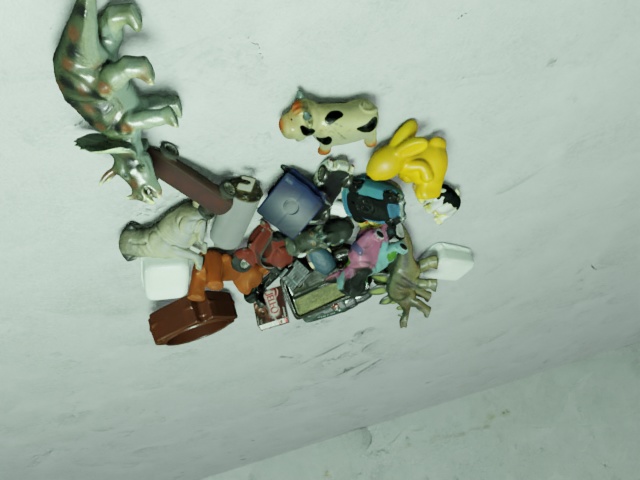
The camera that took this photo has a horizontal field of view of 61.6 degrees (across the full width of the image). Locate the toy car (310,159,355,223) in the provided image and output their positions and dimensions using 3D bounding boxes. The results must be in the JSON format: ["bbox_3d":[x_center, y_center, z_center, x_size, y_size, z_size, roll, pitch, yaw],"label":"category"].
[{"bbox_3d":[0.009,-0.110,1.220,0.073,0.056,0.201,10,137,-24],"label":"toy car"}]

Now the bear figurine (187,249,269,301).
[{"bbox_3d":[-0.224,0.100,1.362,0.120,0.132,0.195,-29,140,35],"label":"bear figurine"}]

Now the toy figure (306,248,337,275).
[{"bbox_3d":[-0.020,0.024,1.369,0.058,0.064,0.154,-16,121,48],"label":"toy figure"}]

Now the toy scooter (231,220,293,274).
[{"bbox_3d":[-0.127,0.015,1.322,0.184,0.075,0.135,3,115,-48],"label":"toy scooter"}]

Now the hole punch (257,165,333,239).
[{"bbox_3d":[-0.061,-0.078,1.164,0.142,0.092,0.116,39,129,-7],"label":"hole punch"}]

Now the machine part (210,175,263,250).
[{"bbox_3d":[-0.188,-0.056,1.192,0.079,0.079,0.243,4,140,-27],"label":"machine part"}]

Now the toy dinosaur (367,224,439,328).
[{"bbox_3d":[0.237,0.099,1.534,0.199,0.105,0.470,3,132,6],"label":"toy dinosaur"}]

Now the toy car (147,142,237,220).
[{"bbox_3d":[-0.261,-0.118,1.071,0.202,0.053,0.089,34,127,-24],"label":"toy car"}]

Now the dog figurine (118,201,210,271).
[{"bbox_3d":[-0.341,-0.026,1.168,0.191,0.121,0.172,9,107,-7],"label":"dog figurine"}]

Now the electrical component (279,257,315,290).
[{"bbox_3d":[-0.060,0.086,1.378,0.075,0.048,0.119,-50,172,11],"label":"electrical component"}]

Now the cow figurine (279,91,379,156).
[{"bbox_3d":[0.018,-0.227,1.029,0.195,0.085,0.127,-9,151,-8],"label":"cow figurine"}]

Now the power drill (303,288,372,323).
[{"bbox_3d":[0.024,0.167,1.612,0.232,0.086,0.207,-24,153,16],"label":"power drill"}]

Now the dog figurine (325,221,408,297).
[{"bbox_3d":[0.106,0.038,1.345,0.108,0.192,0.219,26,125,-24],"label":"dog figurine"}]

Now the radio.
[{"bbox_3d":[0.013,0.111,1.459,0.230,0.131,0.073,-26,180,14],"label":"radio"}]

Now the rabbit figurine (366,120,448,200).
[{"bbox_3d":[0.187,-0.166,1.155,0.173,0.122,0.162,-3,139,-19],"label":"rabbit figurine"}]

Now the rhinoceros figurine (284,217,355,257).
[{"bbox_3d":[-0.003,-0.004,1.285,0.190,0.073,0.112,-16,-172,-33],"label":"rhinoceros figurine"}]

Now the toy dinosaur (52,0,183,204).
[{"bbox_3d":[-0.339,-0.237,0.844,0.192,0.131,0.404,-16,140,-1],"label":"toy dinosaur"}]

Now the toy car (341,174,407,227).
[{"bbox_3d":[0.136,-0.100,1.237,0.162,0.103,0.109,12,131,32],"label":"toy car"}]

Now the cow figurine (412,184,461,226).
[{"bbox_3d":[0.294,-0.108,1.330,0.098,0.068,0.167,-34,146,15],"label":"cow figurine"}]

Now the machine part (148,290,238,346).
[{"bbox_3d":[-0.342,0.215,1.458,0.201,0.087,0.201,-28,163,15],"label":"machine part"}]
